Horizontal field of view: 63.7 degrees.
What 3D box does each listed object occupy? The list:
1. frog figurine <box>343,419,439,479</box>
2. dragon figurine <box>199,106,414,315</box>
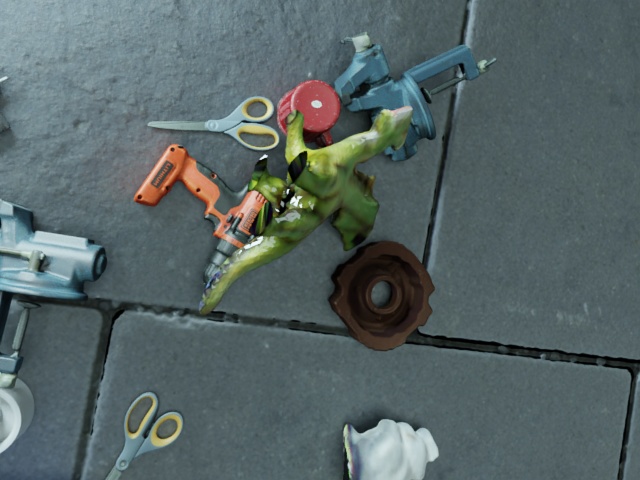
[{"bbox_3d":[0.120,0.364,0.835,0.159,0.121,0.139,-1,72,-4],"label":"frog figurine"},{"bbox_3d":[0.002,-0.040,0.785,0.241,0.124,0.407,23,104,-40],"label":"dragon figurine"}]
